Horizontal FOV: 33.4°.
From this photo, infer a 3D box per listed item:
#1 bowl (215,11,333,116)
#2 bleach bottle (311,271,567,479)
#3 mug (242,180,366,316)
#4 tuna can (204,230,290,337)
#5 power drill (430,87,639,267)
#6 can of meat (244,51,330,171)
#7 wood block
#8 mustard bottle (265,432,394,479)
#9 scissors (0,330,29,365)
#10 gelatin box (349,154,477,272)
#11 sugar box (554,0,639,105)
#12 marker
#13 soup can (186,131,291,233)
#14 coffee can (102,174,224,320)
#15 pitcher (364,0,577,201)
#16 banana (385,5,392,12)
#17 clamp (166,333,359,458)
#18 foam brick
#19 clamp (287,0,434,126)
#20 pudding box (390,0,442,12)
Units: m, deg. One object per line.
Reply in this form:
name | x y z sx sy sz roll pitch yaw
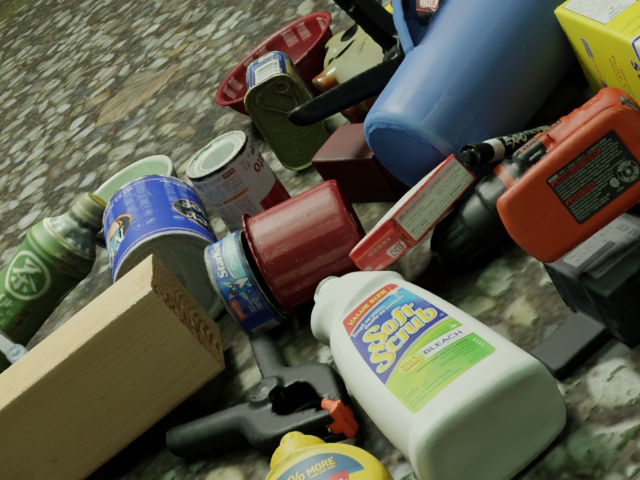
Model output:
bowl | -0.039 -0.186 1.202 0.162 0.055 0.162 -32 26 17
bleach bottle | 0.052 0.079 0.718 0.102 0.068 0.251 -34 26 -12
mug | -0.006 0.001 0.879 0.081 0.093 0.117 -26 7 7
tuna can | -0.059 0.035 0.875 0.034 0.086 0.086 -28 30 9
power drill | 0.152 -0.035 0.725 0.184 0.057 0.187 -40 4 9
can of meat | -0.034 -0.134 1.084 0.057 0.102 0.084 -28 28 11
wood block | -0.184 0.118 0.854 0.206 0.090 0.090 -38 19 5
mustard bottle | 0.007 0.175 0.630 0.096 0.058 0.192 -37 29 3
scissors | -0.257 0.102 0.981 0.096 0.016 0.202 -29 52 -14
gelatin box | 0.070 -0.016 0.809 0.089 0.030 0.073 -46 1 -33
sugar box | 0.247 -0.126 0.786 0.048 0.093 0.176 -35 29 2
marker | 0.145 -0.072 0.824 0.020 0.020 0.120 -5 8 42
soup can | -0.068 -0.041 0.981 0.069 0.102 0.068 -26 30 16
coffee can | -0.143 0.012 0.980 0.103 0.102 0.140 -34 29 2
pitcher | 0.134 -0.161 0.893 0.149 0.145 0.242 25 69 32
banana | 0.096 -0.271 1.213 0.070 0.037 0.197 -7 39 39
clamp | -0.030 0.113 0.782 0.172 0.039 0.120 -6 44 44
foam brick | 0.043 -0.070 0.958 0.078 0.053 0.051 2 46 46
clamp | 0.067 -0.175 0.956 0.036 0.209 0.164 148 121 -67
pudding box | 0.138 -0.229 1.038 0.090 0.113 0.039 33 114 59
